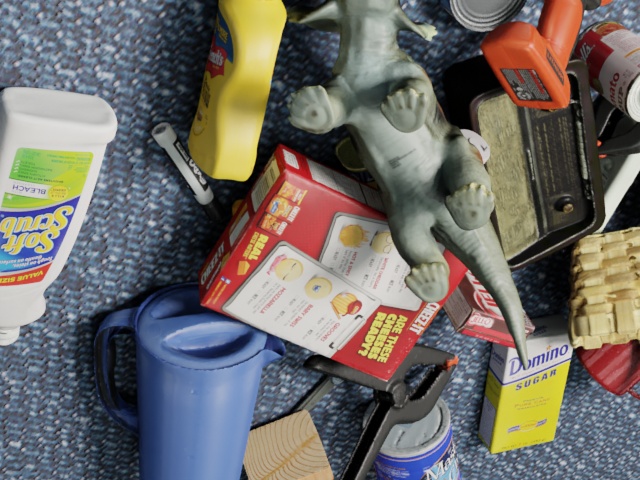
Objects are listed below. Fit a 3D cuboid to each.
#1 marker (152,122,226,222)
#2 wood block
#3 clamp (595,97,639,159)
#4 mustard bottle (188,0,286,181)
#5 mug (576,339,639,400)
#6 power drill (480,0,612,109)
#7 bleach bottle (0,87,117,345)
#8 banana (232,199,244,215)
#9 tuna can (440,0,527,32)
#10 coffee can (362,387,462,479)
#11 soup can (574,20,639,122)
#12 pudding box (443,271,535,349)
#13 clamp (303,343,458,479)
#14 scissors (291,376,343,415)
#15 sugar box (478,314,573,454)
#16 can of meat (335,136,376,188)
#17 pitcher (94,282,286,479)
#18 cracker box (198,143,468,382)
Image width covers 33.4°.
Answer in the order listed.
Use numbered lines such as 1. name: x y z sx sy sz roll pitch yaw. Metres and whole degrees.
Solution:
1. marker: -0.122 -0.061 1.007 0.020 0.020 0.121 -31 129 -1
2. wood block: -0.022 0.309 1.251 0.090 0.090 0.206 -20 132 -6
3. clamp: 0.349 -0.141 1.096 0.039 0.120 0.172 14 121 -41
4. mustard bottle: -0.068 -0.154 0.916 0.058 0.096 0.192 5 120 -18
5. mug: 0.377 0.145 1.305 0.082 0.117 0.093 -48 156 19
6. power drill: 0.206 -0.226 0.950 0.184 0.057 0.187 44 64 -44
7. bleach bottle: -0.258 -0.011 0.958 0.102 0.068 0.251 4 123 -26
8. banana: -0.013 0.017 1.089 0.197 0.037 0.070 21 114 -22
9. tuna can: 0.152 -0.240 0.991 0.086 0.034 0.086 -11 126 -16
10. coffee can: 0.113 0.260 1.275 0.102 0.103 0.140 -21 129 -8
11. soup can: 0.306 -0.168 1.063 0.068 0.102 0.068 -12 127 -16
12. pudding box: 0.169 0.062 1.155 0.089 0.113 0.039 19 117 -32
13. clamp: 0.076 0.182 1.191 0.209 0.036 0.164 -16 102 -37
14. scissors: 0.018 0.138 1.205 0.202 0.016 0.096 -34 132 1
15. sugar box: 0.254 0.179 1.316 0.093 0.048 0.176 -9 127 -17
16. can of meat: 0.075 -0.070 1.062 0.102 0.057 0.084 -25 130 -6
17. pitcher: -0.139 0.171 1.101 0.144 0.149 0.243 -21 135 -36
18. cracker box: 0.013 0.024 1.030 0.213 0.072 0.164 24 114 -21
